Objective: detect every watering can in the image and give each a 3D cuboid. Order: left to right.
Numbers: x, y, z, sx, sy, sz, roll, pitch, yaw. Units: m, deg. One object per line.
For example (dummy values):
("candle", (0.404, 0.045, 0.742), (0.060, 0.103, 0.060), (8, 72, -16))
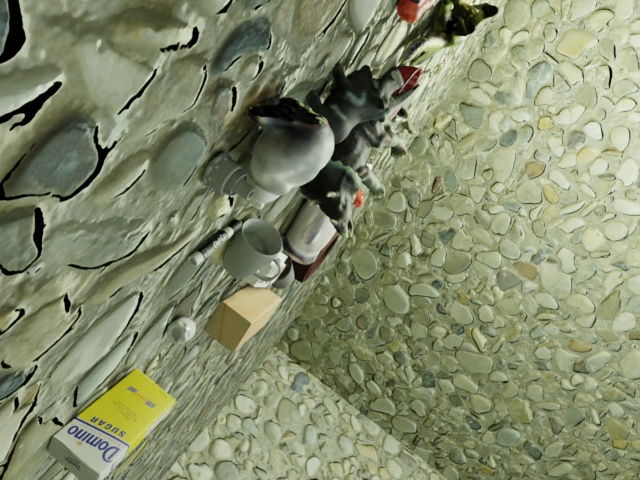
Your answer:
("watering can", (0.004, -0.066, 1.320), (0.221, 0.104, 0.353), (-55, -176, 21))

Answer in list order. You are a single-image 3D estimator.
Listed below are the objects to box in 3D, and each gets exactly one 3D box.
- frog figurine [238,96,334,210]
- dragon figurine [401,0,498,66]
("frog figurine", (-0.052, -0.097, 0.681), (0.140, 0.122, 0.156), (-79, -174, -58))
("dragon figurine", (0.303, -0.502, 1.284), (0.414, 0.122, 0.240), (-39, 177, -17))
